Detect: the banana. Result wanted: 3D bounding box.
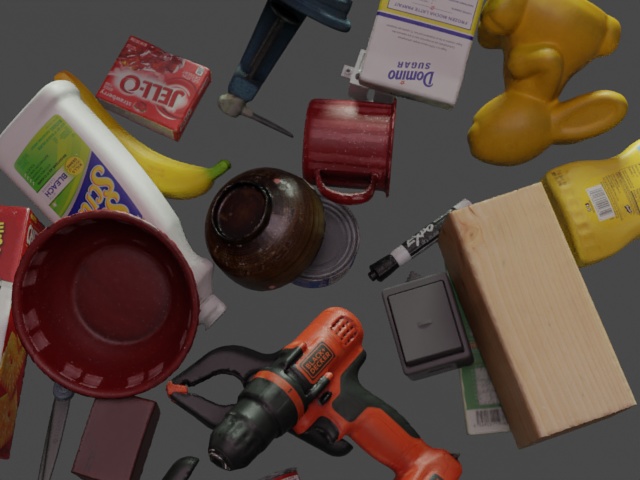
[{"bbox_3d":[-0.173,-0.088,1.003,0.198,0.037,0.070,28,110,12],"label":"banana"}]

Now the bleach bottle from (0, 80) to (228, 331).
[{"bbox_3d":[-0.176,-0.022,0.963,0.251,0.068,0.103,45,100,1],"label":"bleach bottle"}]

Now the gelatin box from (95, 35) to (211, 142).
[{"bbox_3d":[-0.160,-0.147,1.035,0.089,0.030,0.073,25,74,5],"label":"gelatin box"}]

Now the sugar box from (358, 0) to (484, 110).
[{"bbox_3d":[0.102,-0.216,0.979,0.093,0.048,0.176,16,92,2],"label":"sugar box"}]

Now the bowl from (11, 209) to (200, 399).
[{"bbox_3d":[-0.177,0.051,0.913,0.162,0.055,0.162,1,97,6],"label":"bowl"}]

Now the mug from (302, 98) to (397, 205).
[{"bbox_3d":[0.026,-0.079,0.990,0.081,0.093,0.117,5,54,4],"label":"mug"}]

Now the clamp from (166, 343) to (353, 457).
[{"bbox_3d":[-0.048,0.142,0.948,0.171,0.039,0.120,-9,69,-8],"label":"clamp"}]

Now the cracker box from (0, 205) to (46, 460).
[{"bbox_3d":[-0.340,0.076,0.932,0.164,0.072,0.213,4,72,4],"label":"cracker box"}]

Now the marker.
[{"bbox_3d":[0.095,0.002,1.008,0.121,0.020,0.020,-35,78,-12],"label":"marker"}]

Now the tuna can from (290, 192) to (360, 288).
[{"bbox_3d":[-0.007,0.001,0.995,0.086,0.034,0.086,1,73,-3],"label":"tuna can"}]

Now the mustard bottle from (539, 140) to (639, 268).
[{"bbox_3d":[0.312,-0.048,1.013,0.191,0.058,0.096,-19,77,-8],"label":"mustard bottle"}]

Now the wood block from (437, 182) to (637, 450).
[{"bbox_3d":[0.185,0.068,0.939,0.090,0.090,0.206,-18,74,-7],"label":"wood block"}]

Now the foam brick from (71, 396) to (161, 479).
[{"bbox_3d":[-0.176,0.174,0.925,0.053,0.051,0.078,16,73,3],"label":"foam brick"}]

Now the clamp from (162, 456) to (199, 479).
[{"bbox_3d":[-0.170,0.282,0.898,0.210,0.036,0.164,-13,76,-5],"label":"clamp"}]

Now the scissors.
[{"bbox_3d":[-0.243,0.119,0.956,0.096,0.016,0.201,23,73,6],"label":"scissors"}]

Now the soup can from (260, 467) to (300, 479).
[{"bbox_3d":[-0.033,0.252,0.899,0.068,0.068,0.102,-20,76,-9],"label":"soup can"}]

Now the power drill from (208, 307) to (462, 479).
[{"bbox_3d":[0.018,0.172,0.892,0.187,0.057,0.184,49,56,-4],"label":"power drill"}]
